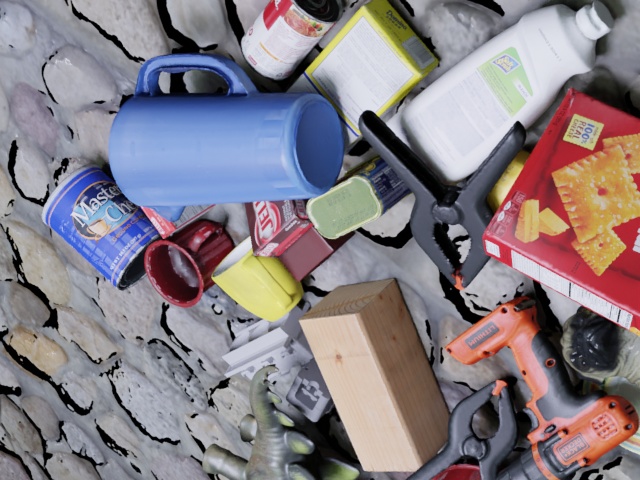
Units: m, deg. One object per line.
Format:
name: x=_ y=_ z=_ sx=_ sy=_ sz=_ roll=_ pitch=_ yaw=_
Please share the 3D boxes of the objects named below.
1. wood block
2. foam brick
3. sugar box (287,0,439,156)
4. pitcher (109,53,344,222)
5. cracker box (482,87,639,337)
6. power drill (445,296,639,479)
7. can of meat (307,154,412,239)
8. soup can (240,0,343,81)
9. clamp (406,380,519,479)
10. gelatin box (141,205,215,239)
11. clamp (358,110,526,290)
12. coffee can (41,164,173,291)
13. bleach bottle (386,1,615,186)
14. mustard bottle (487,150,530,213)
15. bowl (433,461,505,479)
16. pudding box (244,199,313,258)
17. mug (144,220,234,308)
wood block: x=0.069 y=0.160 z=1.251 sx=0.091 sy=0.090 sz=0.206 roll=-10 pitch=109 yaw=41
foam brick: x=-0.008 y=0.002 z=1.242 sx=0.053 sy=0.051 sz=0.078 roll=50 pitch=133 yaw=3
sugar box: x=0.035 y=-0.163 z=1.120 sx=0.093 sy=0.048 sz=0.177 roll=51 pitch=137 yaw=2
pitcher: x=-0.101 y=-0.109 z=1.146 sx=0.243 sy=0.145 sz=0.149 roll=1 pitch=150 yaw=35
cracker box: x=0.276 y=-0.015 z=0.945 sx=0.214 sy=0.164 sz=0.072 roll=30 pitch=171 yaw=21
power drill: x=0.217 y=0.169 z=1.128 sx=0.185 sy=0.057 sz=0.188 roll=-42 pitch=74 yaw=29
can of meat: x=0.046 y=-0.049 z=1.150 sx=0.102 sy=0.083 sz=0.057 roll=-26 pitch=98 yaw=43
soup can: x=-0.031 y=-0.223 z=1.118 sx=0.068 sy=0.068 sz=0.102 roll=49 pitch=134 yaw=3
clamp: x=0.163 y=0.235 z=1.195 sx=0.120 sy=0.039 sz=0.171 roll=13 pitch=84 yaw=7
gelatin box: x=-0.180 y=-0.052 z=1.312 sx=0.030 sy=0.089 sz=0.073 roll=-34 pitch=93 yaw=43
clamp: x=0.119 y=-0.041 z=1.046 sx=0.165 sy=0.036 sz=0.210 roll=14 pitch=135 yaw=23
coffee can: x=-0.278 y=-0.017 z=1.396 sx=0.140 sy=0.102 sz=0.103 roll=41 pitch=132 yaw=10
bleach bottle: x=0.176 y=-0.138 z=1.019 sx=0.251 sy=0.068 sz=0.102 roll=-34 pitch=96 yaw=40
mustard bottle: x=0.254 y=-0.008 z=1.037 sx=0.192 sy=0.058 sz=0.096 roll=29 pitch=128 yaw=21
bowl: x=0.206 y=0.319 z=1.264 sx=0.162 sy=0.055 sz=0.162 roll=18 pitch=125 yaw=28
pudding box: x=-0.048 y=-0.049 z=1.214 sx=0.090 sy=0.039 sz=0.113 roll=-41 pitch=49 yaw=42
mug: x=-0.156 y=0.018 z=1.340 sx=0.093 sy=0.081 sz=0.117 roll=40 pitch=132 yaw=11
